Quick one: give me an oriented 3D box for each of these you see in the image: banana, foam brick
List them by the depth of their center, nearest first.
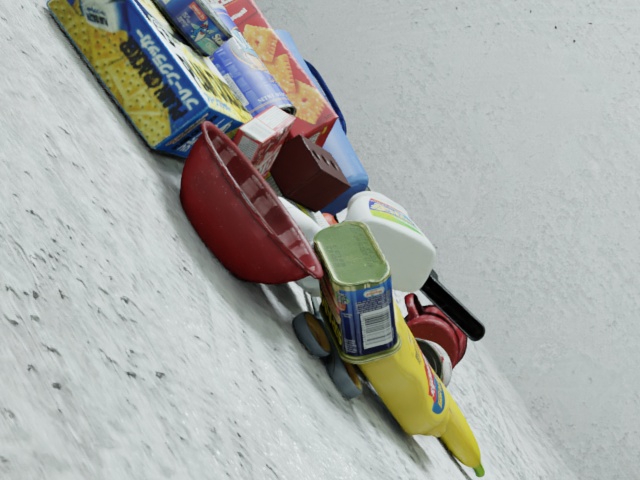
[{"bbox_3d":[-0.013,-0.071,1.154,0.053,0.051,0.078,60,17,23],"label":"foam brick"},{"bbox_3d":[0.135,0.195,1.267,0.198,0.037,0.070,58,-15,19],"label":"banana"}]

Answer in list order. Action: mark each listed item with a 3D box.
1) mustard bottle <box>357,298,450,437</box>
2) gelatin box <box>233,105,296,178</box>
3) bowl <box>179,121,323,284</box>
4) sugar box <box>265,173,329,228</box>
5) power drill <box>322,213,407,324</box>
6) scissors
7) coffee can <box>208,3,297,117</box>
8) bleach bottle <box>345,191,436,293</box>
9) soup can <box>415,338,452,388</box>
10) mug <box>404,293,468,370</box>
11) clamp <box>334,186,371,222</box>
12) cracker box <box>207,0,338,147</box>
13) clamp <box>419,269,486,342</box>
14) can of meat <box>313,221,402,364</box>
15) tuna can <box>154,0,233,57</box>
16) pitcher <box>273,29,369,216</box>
[{"bbox_3d":[0.083,0.135,1.046,0.096,0.058,0.191,-100,164,-48],"label":"mustard bottle"},{"bbox_3d":[-0.063,-0.082,1.017,0.030,0.073,0.089,32,29,6],"label":"gelatin box"},{"bbox_3d":[-0.066,-0.019,0.878,0.162,0.055,0.162,52,7,-10],"label":"bowl"},{"bbox_3d":[-0.008,0.002,1.206,0.176,0.048,0.093,57,10,5],"label":"sugar box"},{"bbox_3d":[0.053,0.043,1.352,0.184,0.057,0.187,56,7,0],"label":"power drill"},{"bbox_3d":[-0.008,0.070,0.995,0.096,0.016,0.202,48,8,-36],"label":"scissors"},{"bbox_3d":[-0.106,-0.165,1.138,0.140,0.103,0.102,55,7,9],"label":"coffee can"},{"bbox_3d":[0.066,-0.014,1.253,0.102,0.068,0.251,23,13,-10],"label":"bleach bottle"},{"bbox_3d":[0.110,0.145,1.192,0.068,0.068,0.102,55,7,13],"label":"soup can"},{"bbox_3d":[0.136,0.123,1.364,0.081,0.093,0.117,-25,94,-78],"label":"mug"},{"bbox_3d":[0.003,-0.082,1.497,0.039,0.120,0.171,-25,72,-46],"label":"clamp"},{"bbox_3d":[-0.078,-0.181,1.269,0.214,0.072,0.164,55,-21,10],"label":"cracker box"},{"bbox_3d":[0.114,0.039,1.359,0.164,0.036,0.210,34,12,-28],"label":"clamp"},{"bbox_3d":[0.031,0.044,0.937,0.102,0.057,0.084,-116,-165,-54],"label":"can of meat"},{"bbox_3d":[-0.121,-0.214,1.002,0.086,0.034,0.086,50,7,-8],"label":"tuna can"},{"bbox_3d":[-0.031,-0.149,1.417,0.243,0.149,0.145,59,-4,14],"label":"pitcher"}]
